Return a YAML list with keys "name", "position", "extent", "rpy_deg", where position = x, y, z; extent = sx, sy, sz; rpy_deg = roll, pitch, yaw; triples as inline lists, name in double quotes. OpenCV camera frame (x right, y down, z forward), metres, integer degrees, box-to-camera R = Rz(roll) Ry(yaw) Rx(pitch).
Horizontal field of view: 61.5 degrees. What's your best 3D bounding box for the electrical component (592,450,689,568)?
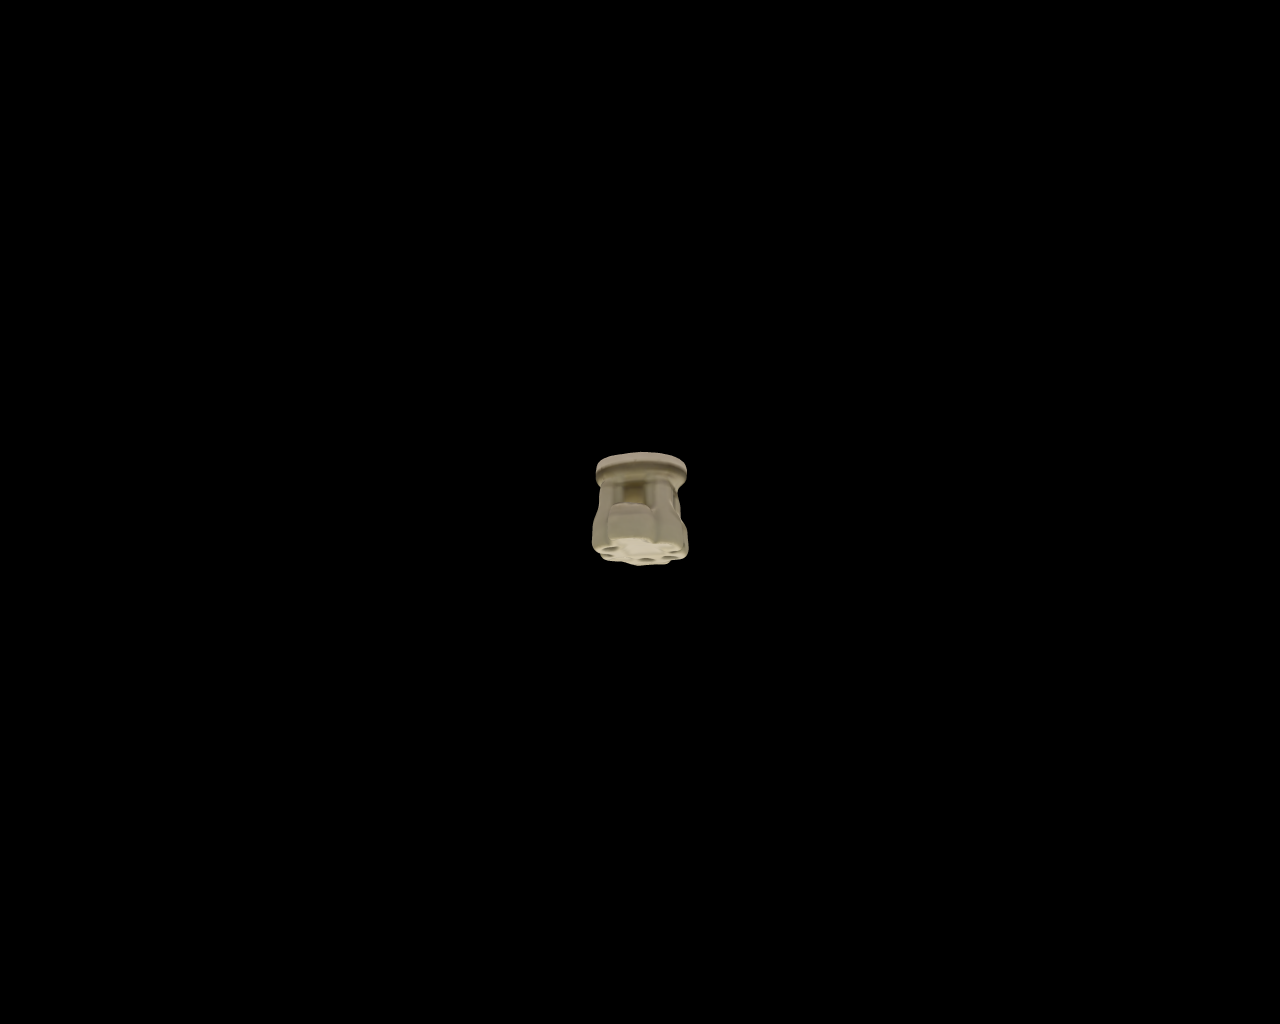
- name: "electrical component"
  position: [0.001, -0.003, 0.650]
  extent: [0.058, 0.057, 0.078]
  rpy_deg: [-3, -16, 11]
